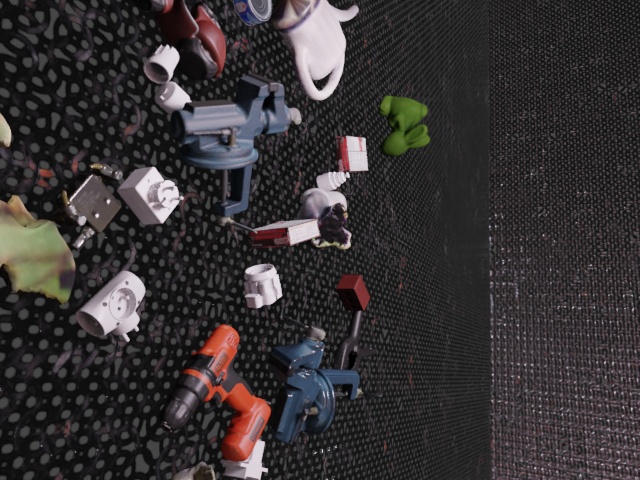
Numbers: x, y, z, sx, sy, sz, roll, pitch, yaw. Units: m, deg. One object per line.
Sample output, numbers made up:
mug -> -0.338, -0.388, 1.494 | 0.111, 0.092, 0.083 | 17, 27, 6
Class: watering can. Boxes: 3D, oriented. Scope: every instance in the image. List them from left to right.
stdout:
watering can -> -0.001, -0.466, 1.117 | 0.220, 0.104, 0.355 | 52, 45, -46

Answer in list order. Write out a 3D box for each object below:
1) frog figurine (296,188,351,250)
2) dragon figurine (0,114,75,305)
frog figurine -> 0.003, -0.056, 1.110 | 0.135, 0.122, 0.162 | 55, 6, -31
dragon figurine -> -0.325, 0.052, 0.496 | 0.245, 0.122, 0.407 | -28, 112, -67
